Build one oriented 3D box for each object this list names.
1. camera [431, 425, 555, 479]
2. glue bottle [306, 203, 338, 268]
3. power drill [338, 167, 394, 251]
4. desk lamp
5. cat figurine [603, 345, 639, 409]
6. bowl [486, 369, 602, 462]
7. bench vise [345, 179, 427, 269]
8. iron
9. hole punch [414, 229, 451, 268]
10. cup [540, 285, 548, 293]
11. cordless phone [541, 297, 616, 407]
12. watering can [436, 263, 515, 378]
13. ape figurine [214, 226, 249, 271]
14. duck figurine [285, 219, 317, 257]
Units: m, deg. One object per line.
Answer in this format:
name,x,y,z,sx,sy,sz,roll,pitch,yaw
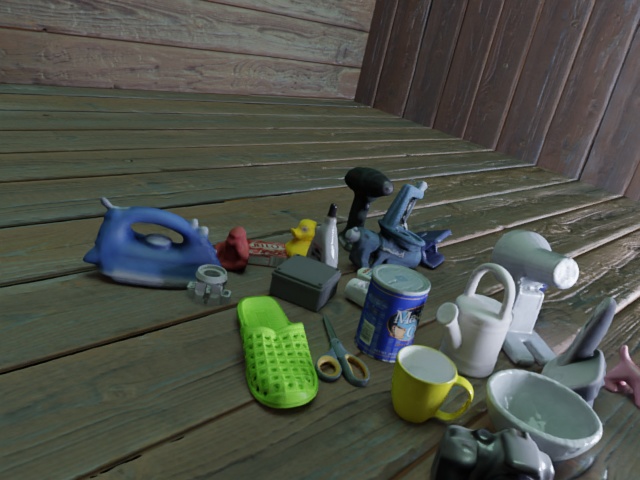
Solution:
camera,0.216,0.298,0.692,0.143,0.101,0.137,14,22,4
glue bottle,0.011,0.004,1.192,0.037,0.173,0.077,-7,29,-40
power drill,0.108,-0.079,1.400,0.076,0.208,0.229,4,23,-19
desk lamp,0.411,0.104,1.114,0.118,0.213,0.203,6,23,-15
cat figurine,0.588,0.237,1.018,0.067,0.118,0.127,-11,32,-44
bowl,0.318,0.270,0.848,0.167,0.075,0.167,11,22,-4
bench vise,0.166,-0.028,1.291,0.208,0.220,0.121,-11,32,-45
iron,-0.295,0.004,1.070,0.258,0.141,0.118,8,22,-11
hole punch,0.264,0.008,1.431,0.100,0.091,0.109,22,24,23
cup,0.436,0.112,1.267,0.092,0.095,0.117,5,23,-18
cordless phone,0.442,0.190,0.963,0.094,0.185,0.148,20,23,19
watering can,0.276,0.134,0.994,0.100,0.194,0.173,26,26,31
ape figurine,-0.175,0.015,1.172,0.077,0.092,0.076,26,26,30
duck figurine,-0.029,-0.006,1.311,0.105,0.086,0.077,-3,27,-33
